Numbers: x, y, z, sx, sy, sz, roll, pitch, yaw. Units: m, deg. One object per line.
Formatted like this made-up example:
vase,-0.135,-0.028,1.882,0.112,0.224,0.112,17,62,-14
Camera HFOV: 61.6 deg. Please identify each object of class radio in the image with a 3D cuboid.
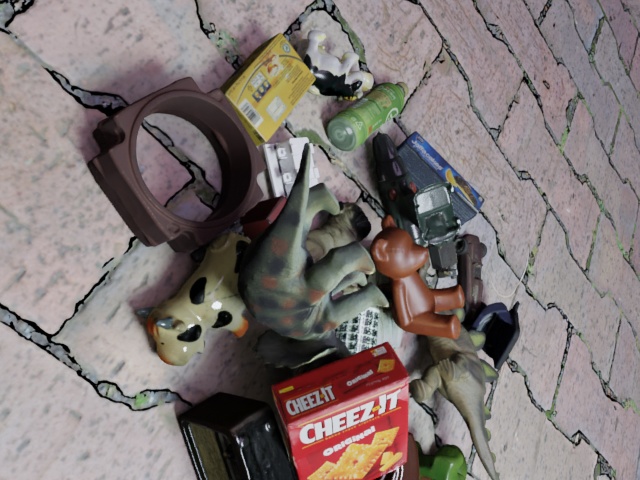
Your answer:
radio,-0.094,0.322,0.706,0.073,0.131,0.229,-24,99,-43

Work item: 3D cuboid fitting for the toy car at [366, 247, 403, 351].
toy car,0.109,0.110,0.973,0.073,0.056,0.201,0,82,-42

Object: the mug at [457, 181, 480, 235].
mug,0.297,-0.063,1.164,0.109,0.081,0.107,33,72,-47

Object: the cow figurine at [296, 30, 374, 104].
cow figurine,0.026,-0.289,0.959,0.167,0.068,0.098,21,75,-34

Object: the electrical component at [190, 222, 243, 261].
electrical component,-0.142,0.015,0.787,0.094,0.021,0.063,-41,111,-36

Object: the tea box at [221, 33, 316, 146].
tea box,-0.091,-0.232,0.844,0.098,0.068,0.169,50,53,-24

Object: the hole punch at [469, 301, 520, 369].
hole punch,0.364,0.195,1.151,0.116,0.092,0.142,-47,156,-63

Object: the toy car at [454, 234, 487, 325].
toy car,0.335,0.085,1.184,0.089,0.053,0.202,15,72,-43

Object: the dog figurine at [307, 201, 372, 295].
dog figurine,-0.003,-0.001,0.879,0.172,0.121,0.190,36,46,-35

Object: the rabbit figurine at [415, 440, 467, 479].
rabbit figurine,0.232,0.441,0.990,0.170,0.121,0.159,6,72,-55

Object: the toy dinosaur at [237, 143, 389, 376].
toy dinosaur,-0.031,0.060,0.665,0.192,0.131,0.404,-33,136,-5

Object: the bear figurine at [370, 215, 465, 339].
bear figurine,0.160,0.058,0.894,0.120,0.132,0.195,-58,138,-54

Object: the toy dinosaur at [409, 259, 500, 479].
toy dinosaur,0.261,0.247,1.023,0.198,0.105,0.471,10,63,-43

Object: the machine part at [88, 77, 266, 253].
machine part,-0.184,-0.101,0.728,0.201,0.087,0.201,-44,113,-38

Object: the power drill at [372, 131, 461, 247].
power drill,0.163,-0.080,0.970,0.086,0.207,0.231,-22,108,-15

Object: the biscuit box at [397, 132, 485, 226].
biscuit box,0.232,-0.121,1.071,0.202,0.063,0.059,45,44,-2

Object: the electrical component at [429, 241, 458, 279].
electrical component,0.265,0.035,1.132,0.078,0.045,0.102,-6,87,-41

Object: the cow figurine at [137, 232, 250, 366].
cow figurine,-0.151,0.078,0.715,0.127,0.086,0.195,40,75,-41

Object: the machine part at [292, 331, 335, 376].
machine part,-0.004,0.223,0.840,0.079,0.079,0.243,-6,87,-42

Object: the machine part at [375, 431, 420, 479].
machine part,0.087,0.377,0.889,0.179,0.056,0.179,4,82,-29
